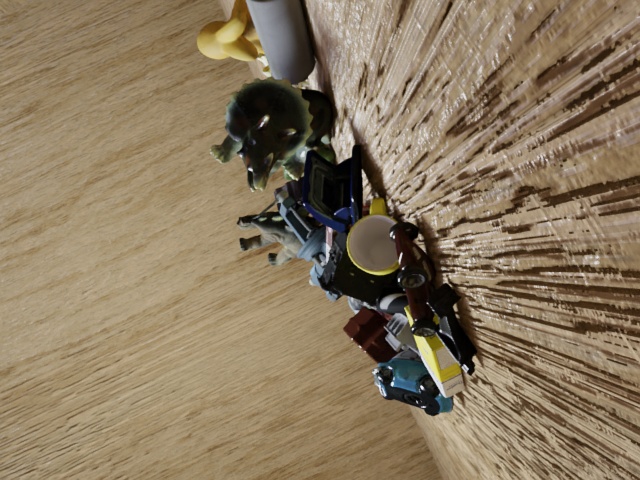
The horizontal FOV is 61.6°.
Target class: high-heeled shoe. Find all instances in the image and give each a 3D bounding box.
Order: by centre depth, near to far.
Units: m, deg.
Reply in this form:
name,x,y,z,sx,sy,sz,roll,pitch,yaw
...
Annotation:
name,x,y,z,sx,sy,sz,roll,pitch,yaw
high-heeled shoe,0.136,0.062,1.004,0.249,0.086,0.145,172,104,-71

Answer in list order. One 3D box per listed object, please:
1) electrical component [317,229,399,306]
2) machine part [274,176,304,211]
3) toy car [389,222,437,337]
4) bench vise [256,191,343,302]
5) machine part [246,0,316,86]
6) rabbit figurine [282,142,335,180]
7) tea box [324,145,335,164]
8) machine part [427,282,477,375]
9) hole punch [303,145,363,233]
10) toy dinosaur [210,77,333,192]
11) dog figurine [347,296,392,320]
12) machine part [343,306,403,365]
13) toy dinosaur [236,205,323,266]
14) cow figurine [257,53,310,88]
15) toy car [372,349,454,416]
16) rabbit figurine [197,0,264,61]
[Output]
name,x,y,z,sx,sy,sz,roll,pitch,yaw
electrical component,0.073,0.038,0.928,0.115,0.134,0.058,18,-163,-23
machine part,-0.026,-0.111,1.283,0.179,0.179,0.056,78,175,-82
toy car,0.134,0.056,0.740,0.201,0.053,0.089,69,-164,-49
bench vise,-0.010,0.003,1.108,0.240,0.129,0.223,49,164,9
machine part,-0.058,-0.318,0.807,0.243,0.079,0.079,70,175,-65
rabbit figurine,-0.031,-0.237,1.151,0.170,0.121,0.159,110,146,-61
tea box,-0.012,-0.195,1.324,0.169,0.068,0.098,78,167,-87
machine part,0.172,0.114,0.702,0.084,0.039,0.138,-109,-5,-47
hole punch,0.026,-0.080,0.866,0.115,0.092,0.142,69,-162,-60
toy dinosaur,-0.044,-0.194,0.908,0.131,0.192,0.405,48,-144,1
dog figurine,0.152,0.193,1.362,0.219,0.108,0.191,61,176,0
machine part,0.156,0.243,1.201,0.201,0.087,0.201,43,177,-4
toy dinosaur,-0.044,-0.006,1.307,0.471,0.199,0.105,19,-120,-62
cow figurine,-0.069,-0.331,1.098,0.098,0.068,0.167,54,-171,-41
toy car,0.190,0.267,1.051,0.103,0.162,0.109,-59,-32,-35
rabbit figurine,-0.144,-0.381,1.000,0.162,0.173,0.121,-110,1,-55
